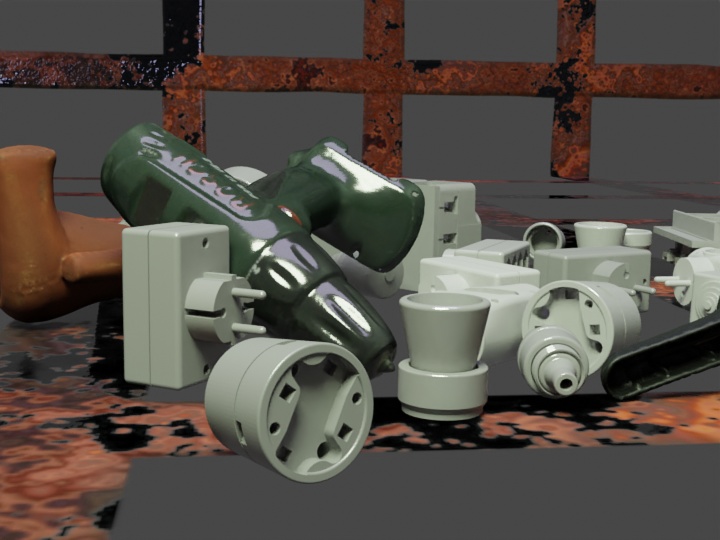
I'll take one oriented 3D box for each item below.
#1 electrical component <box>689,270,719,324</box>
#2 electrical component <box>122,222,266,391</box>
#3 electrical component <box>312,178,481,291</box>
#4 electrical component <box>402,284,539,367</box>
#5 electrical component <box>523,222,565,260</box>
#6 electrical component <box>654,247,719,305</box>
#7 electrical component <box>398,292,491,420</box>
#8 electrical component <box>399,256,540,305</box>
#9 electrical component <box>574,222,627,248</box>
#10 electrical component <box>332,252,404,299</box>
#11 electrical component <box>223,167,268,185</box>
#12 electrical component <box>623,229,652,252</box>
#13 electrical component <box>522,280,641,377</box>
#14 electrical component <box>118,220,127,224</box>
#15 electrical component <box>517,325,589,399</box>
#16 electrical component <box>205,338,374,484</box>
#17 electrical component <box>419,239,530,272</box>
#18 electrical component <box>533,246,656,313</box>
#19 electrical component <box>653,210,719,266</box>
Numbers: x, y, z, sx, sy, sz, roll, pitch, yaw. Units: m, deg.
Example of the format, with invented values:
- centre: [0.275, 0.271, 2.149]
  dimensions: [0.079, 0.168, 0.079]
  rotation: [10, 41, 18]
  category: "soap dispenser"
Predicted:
- centre: [0.266, 0.027, 0.671]
  dimensions: [0.100, 0.048, 0.100]
  rotation: [-3, 10, -32]
  category: "electrical component"
- centre: [-0.082, 0.019, 0.570]
  dimensions: [0.076, 0.083, 0.047]
  rotation: [5, 9, 28]
  category: "electrical component"
- centre: [0.027, -0.034, 0.942]
  dimensions: [0.150, 0.089, 0.062]
  rotation: [8, 11, 43]
  category: "electrical component"
- centre: [0.062, 0.032, 0.639]
  dimensions: [0.079, 0.043, 0.077]
  rotation: [6, 10, 41]
  category: "electrical component"
- centre: [0.191, -0.029, 1.105]
  dimensions: [0.040, 0.040, 0.046]
  rotation: [4, 3, 19]
  category: "electrical component"
- centre: [0.267, 0.008, 0.826]
  dimensions: [0.079, 0.044, 0.077]
  rotation: [-1, 8, -10]
  category: "electrical component"
- centre: [0.041, 0.041, 0.527]
  dimensions: [0.045, 0.055, 0.045]
  rotation: [1, 8, 0]
  category: "electrical component"
- centre: [0.063, 0.021, 0.707]
  dimensions: [0.076, 0.047, 0.083]
  rotation: [-5, 10, -33]
  category: "electrical component"
- centre: [0.206, -0.012, 0.925]
  dimensions: [0.045, 0.055, 0.045]
  rotation: [1, 8, 0]
  category: "electrical component"
- centre: [0.000, 0.000, 0.871]
  dimensions: [0.040, 0.040, 0.078]
  rotation: [-6, 11, -42]
  category: "electrical component"
- centre: [-0.112, -0.047, 1.007]
  dimensions: [0.099, 0.099, 0.064]
  rotation: [4, 15, 20]
  category: "electrical component"
- centre: [0.240, -0.012, 0.962]
  dimensions: [0.040, 0.046, 0.040]
  rotation: [1, 8, 0]
  category: "electrical component"
- centre: [0.127, 0.032, 0.609]
  dimensions: [0.055, 0.055, 0.047]
  rotation: [7, 6, 36]
  category: "electrical component"
- centre: [-0.183, -0.022, 0.957]
  dimensions: [0.050, 0.055, 0.089]
  rotation: [6, 9, 33]
  category: "electrical component"
- centre: [0.100, 0.050, 0.549]
  dimensions: [0.035, 0.035, 0.061]
  rotation: [1, 10, 1]
  category: "electrical component"
- centre: [-0.030, 0.054, 0.436]
  dimensions: [0.055, 0.055, 0.047]
  rotation: [-5, 6, -37]
  category: "electrical component"
- centre: [0.085, 0.003, 0.833]
  dimensions: [0.076, 0.047, 0.083]
  rotation: [4, 9, 22]
  category: "electrical component"
- centre: [0.182, 0.011, 0.786]
  dimensions: [0.083, 0.047, 0.076]
  rotation: [-3, 9, -28]
  category: "electrical component"
- centre: [0.308, -0.015, 0.930]
  dimensions: [0.079, 0.063, 0.121]
  rotation: [1, 8, 1]
  category: "electrical component"
